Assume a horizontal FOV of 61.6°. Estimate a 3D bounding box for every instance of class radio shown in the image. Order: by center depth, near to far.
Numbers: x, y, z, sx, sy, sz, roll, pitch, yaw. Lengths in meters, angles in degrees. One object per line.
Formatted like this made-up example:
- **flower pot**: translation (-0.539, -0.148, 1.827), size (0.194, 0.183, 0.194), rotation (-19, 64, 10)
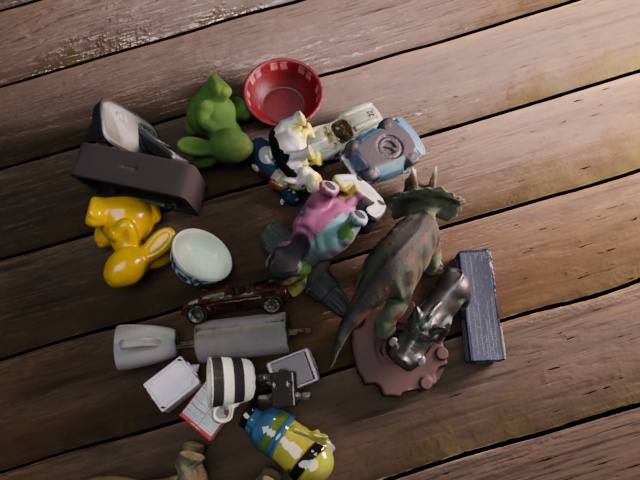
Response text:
- **radio**: translation (-0.342, -0.114, 1.041), size (0.230, 0.131, 0.073), rotation (13, 76, 7)

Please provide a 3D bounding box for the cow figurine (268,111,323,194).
- **cow figurine**: translation (-0.048, -0.149, 1.011), size (0.098, 0.068, 0.167), rotation (-20, 66, 15)

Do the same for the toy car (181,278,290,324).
- **toy car**: translation (-0.155, 0.107, 0.986), size (0.202, 0.089, 0.053), rotation (-7, 111, 3)

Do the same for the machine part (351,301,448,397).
- **machine part**: translation (0.139, 0.194, 0.963), size (0.179, 0.056, 0.179), rotation (-1, 74, 5)

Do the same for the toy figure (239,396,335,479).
- **toy figure**: translation (-0.058, 0.347, 0.921), size (0.180, 0.082, 0.089), rotation (28, 72, 9)

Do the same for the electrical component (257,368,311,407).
- **electrical component**: translation (-0.061, 0.252, 0.918), size (0.094, 0.021, 0.063), rotation (-6, 76, 11)

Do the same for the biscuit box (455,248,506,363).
- **biscuit box**: translation (0.286, 0.118, 0.971), size (0.063, 0.059, 0.202), rotation (-3, 75, 5)

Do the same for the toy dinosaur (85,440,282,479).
- **toy dinosaur**: translation (-0.224, 0.448, 0.895), size (0.472, 0.105, 0.198), rotation (13, 79, 12)

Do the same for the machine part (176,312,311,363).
- **machine part**: translation (-0.138, 0.176, 0.975), size (0.243, 0.079, 0.079), rotation (-8, 74, 1)

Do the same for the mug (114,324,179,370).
- **mug**: translation (-0.314, 0.187, 0.974), size (0.107, 0.109, 0.081), rotation (-4, 69, -12)

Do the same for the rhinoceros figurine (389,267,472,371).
- **rhinoceros figurine**: translation (0.187, 0.134, 0.891), size (0.073, 0.112, 0.190), rotation (37, 75, 13)

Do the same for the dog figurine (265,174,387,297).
- **dog figurine**: translation (-0.002, -0.003, 0.936), size (0.108, 0.191, 0.219), rotation (46, 119, 10)

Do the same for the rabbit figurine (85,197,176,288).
- **rabbit figurine**: translation (-0.357, 0.014, 1.016), size (0.162, 0.121, 0.173), rotation (3, 53, -18)

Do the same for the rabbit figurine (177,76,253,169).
- **rabbit figurine**: translation (-0.201, -0.211, 1.048), size (0.159, 0.121, 0.170), rotation (-33, 57, 2)

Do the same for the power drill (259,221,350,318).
- **power drill**: translation (0.017, 0.007, 1.018), size (0.232, 0.086, 0.207), rotation (35, 86, 12)

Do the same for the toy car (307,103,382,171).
- **toy car**: translation (0.033, -0.206, 1.079), size (0.202, 0.056, 0.073), rotation (-27, 75, -4)

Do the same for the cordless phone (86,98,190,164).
- **cordless phone**: translation (-0.348, -0.190, 1.038), size (0.184, 0.146, 0.088), rotation (30, 91, 33)

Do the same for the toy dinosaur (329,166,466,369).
- **toy dinosaur**: translation (0.134, 0.028, 0.909), size (0.131, 0.192, 0.405), rotation (19, 45, 21)

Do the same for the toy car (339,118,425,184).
- **toy car**: translation (0.114, -0.154, 1.035), size (0.162, 0.103, 0.109), rotation (-30, 77, -15)

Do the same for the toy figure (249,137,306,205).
- **toy figure**: translation (-0.088, -0.134, 1.068), size (0.064, 0.057, 0.154), rotation (-41, 77, 10)
